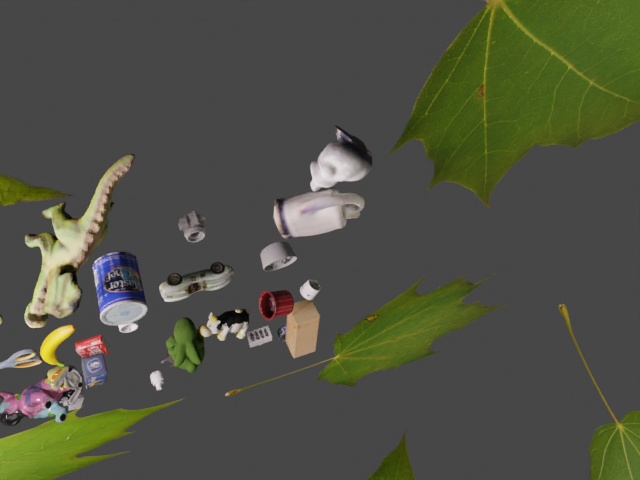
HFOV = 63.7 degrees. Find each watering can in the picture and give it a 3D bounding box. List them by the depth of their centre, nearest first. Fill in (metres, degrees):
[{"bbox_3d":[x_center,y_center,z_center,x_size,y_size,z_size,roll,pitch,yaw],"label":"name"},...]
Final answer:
[{"bbox_3d":[0.004,-0.065,1.298,0.224,0.104,0.346,-12,174,6],"label":"watering can"}]

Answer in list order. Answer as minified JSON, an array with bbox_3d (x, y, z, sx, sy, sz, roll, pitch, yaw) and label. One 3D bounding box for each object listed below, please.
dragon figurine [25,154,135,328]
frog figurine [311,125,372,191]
[{"bbox_3d":[-0.467,0.034,0.992,0.121,0.248,0.404,20,130,-44],"label":"dragon figurine"},{"bbox_3d":[0.038,-0.162,1.176,0.157,0.124,0.138,-51,162,19],"label":"frog figurine"}]
